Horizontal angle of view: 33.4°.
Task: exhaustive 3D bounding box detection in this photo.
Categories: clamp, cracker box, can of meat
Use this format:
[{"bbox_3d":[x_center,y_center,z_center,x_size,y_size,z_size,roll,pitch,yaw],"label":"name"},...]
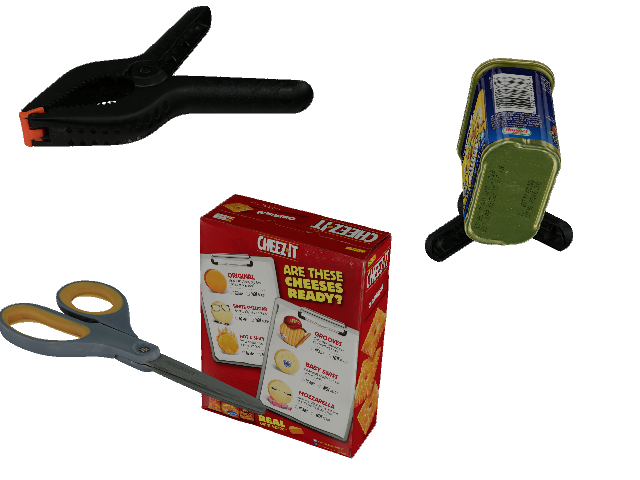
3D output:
[{"bbox_3d":[-0.121,-0.112,0.807,0.209,0.036,0.165,-29,47,-31],"label":"clamp"},{"bbox_3d":[-0.025,0.078,0.991,0.164,0.214,0.072,15,30,21],"label":"cracker box"},{"bbox_3d":[0.128,-0.059,0.731,0.057,0.084,0.102,5,-42,0],"label":"can of meat"},{"bbox_3d":[0.168,-0.025,0.938,0.120,0.039,0.171,4,26,20],"label":"clamp"}]

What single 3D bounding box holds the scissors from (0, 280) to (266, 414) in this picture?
[{"bbox_3d":[-0.117,0.066,0.716,0.202,0.016,0.096,12,28,13],"label":"scissors"}]
